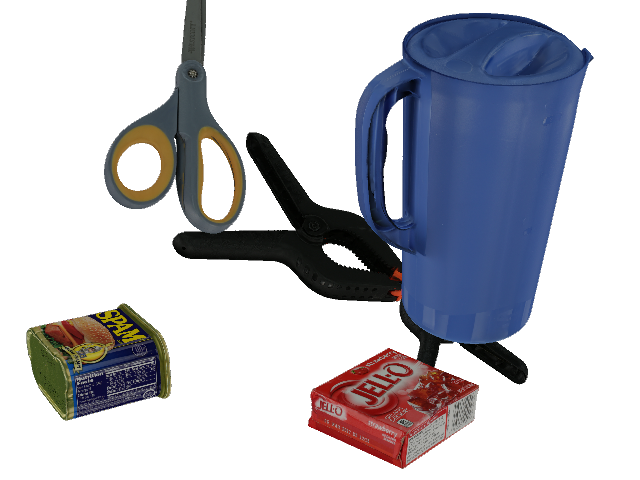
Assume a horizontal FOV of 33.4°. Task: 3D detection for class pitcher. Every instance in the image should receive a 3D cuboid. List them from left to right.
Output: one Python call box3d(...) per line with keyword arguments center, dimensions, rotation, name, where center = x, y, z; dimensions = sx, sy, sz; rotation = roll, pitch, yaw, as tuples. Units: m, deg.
box3d(center=(0.113, -0.041, 0.822), dimensions=(0.149, 0.243, 0.144), rotation=(12, 34, 16), name="pitcher")

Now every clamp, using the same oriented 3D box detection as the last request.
box3d(center=(-0.020, 0.002, 0.968), dimensions=(0.210, 0.164, 0.036), rotation=(33, -39, 7), name="clamp")
box3d(center=(0.139, 0.092, 1.096), dimensions=(0.120, 0.171, 0.039), rotation=(2, -44, -12), name="clamp")

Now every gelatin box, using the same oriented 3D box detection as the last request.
box3d(center=(0.047, 0.105, 0.682), dimensions=(0.073, 0.030, 0.089), rotation=(20, 24, 34), name="gelatin box")

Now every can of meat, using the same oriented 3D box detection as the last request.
box3d(center=(-0.178, 0.096, 0.850), dimensions=(0.083, 0.057, 0.102), rotation=(-12, 23, -29), name="can of meat")

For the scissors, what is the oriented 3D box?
box3d(center=(-0.100, -0.096, 0.679), dimensions=(0.096, 0.202, 0.016), rotation=(-6, -21, -24), name="scissors")
